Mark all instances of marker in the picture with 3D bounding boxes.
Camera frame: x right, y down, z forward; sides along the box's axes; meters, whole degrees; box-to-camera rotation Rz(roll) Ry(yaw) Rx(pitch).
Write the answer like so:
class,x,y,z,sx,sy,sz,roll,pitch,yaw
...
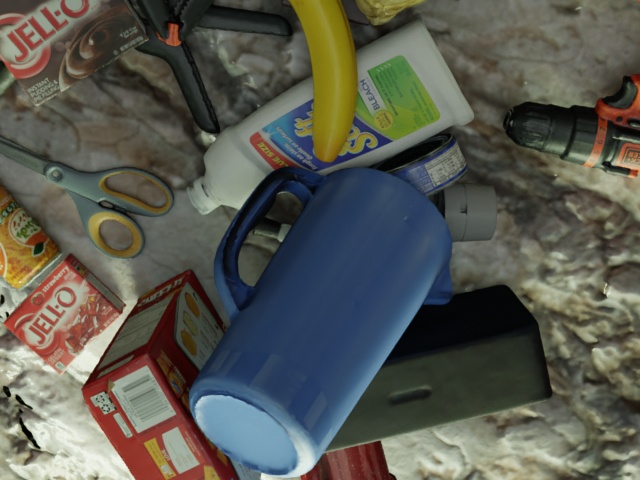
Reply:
class,x,y,z,sx,sy,sz,roll,pitch,yaw
marker,-0.006,0.001,0.976,0.121,0.020,0.020,17,104,-4

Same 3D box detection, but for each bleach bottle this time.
class,x,y,z,sx,sy,sz,roll,pitch,yaw
bleach bottle,0.001,-0.088,0.931,0.251,0.068,0.102,-29,103,10

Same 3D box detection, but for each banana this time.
class,x,y,z,sx,sy,sz,roll,pitch,yaw
banana,-0.007,-0.163,0.866,0.070,0.037,0.198,-21,98,21

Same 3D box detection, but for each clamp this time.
class,x,y,z,sx,sy,sz,roll,pitch,yaw
clamp,-0.123,-0.174,0.920,0.171,0.039,0.120,29,98,-4
clamp,-0.103,-0.264,0.859,0.164,0.036,0.210,-6,110,-19

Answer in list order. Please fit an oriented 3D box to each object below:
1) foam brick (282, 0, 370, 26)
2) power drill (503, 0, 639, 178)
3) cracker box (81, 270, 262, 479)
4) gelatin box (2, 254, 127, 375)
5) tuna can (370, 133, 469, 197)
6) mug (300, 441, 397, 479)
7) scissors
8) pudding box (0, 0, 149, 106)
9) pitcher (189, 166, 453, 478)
class,x,y,z,sx,sy,sz,roll,pitch,yaw
foam brick,0.011,-0.216,0.901,0.078,0.051,0.053,12,105,-3
power drill,0.264,-0.142,0.895,0.184,0.057,0.188,10,125,-5
cracker box,-0.113,0.139,0.913,0.072,0.213,0.164,-27,103,10
gelatin box,-0.237,0.069,0.989,0.089,0.030,0.073,-43,101,10
tuna can,0.083,-0.060,0.925,0.086,0.086,0.034,-24,102,6
mug,0.014,0.203,0.984,0.093,0.117,0.081,-10,101,26
scissors,-0.234,-0.040,0.967,0.201,0.016,0.096,12,105,-3
pudding box,-0.211,-0.177,0.867,0.113,0.039,0.090,-31,121,1
pitcher,-0.008,0.057,0.846,0.149,0.242,0.145,9,135,30
